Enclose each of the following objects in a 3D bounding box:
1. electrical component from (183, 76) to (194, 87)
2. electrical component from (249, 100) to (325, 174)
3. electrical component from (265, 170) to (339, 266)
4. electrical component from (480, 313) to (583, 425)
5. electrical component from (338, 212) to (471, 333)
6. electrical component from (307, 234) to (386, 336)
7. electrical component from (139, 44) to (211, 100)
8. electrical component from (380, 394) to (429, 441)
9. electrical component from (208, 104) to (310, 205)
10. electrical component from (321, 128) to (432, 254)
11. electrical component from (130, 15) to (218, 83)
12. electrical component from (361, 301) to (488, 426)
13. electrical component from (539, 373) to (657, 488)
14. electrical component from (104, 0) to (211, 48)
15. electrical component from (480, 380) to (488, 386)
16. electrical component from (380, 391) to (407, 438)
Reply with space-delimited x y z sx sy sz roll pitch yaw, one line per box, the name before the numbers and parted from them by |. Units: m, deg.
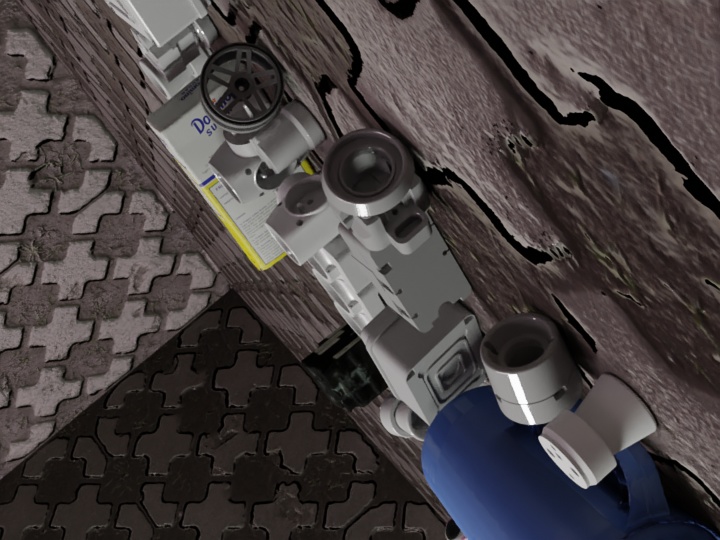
electrical component | -0.167 -0.177 1.075 0.043 0.043 0.081 44 170 33
electrical component | -0.056 -0.101 0.825 0.040 0.046 0.040 49 172 10
electrical component | -0.041 -0.053 0.848 0.079 0.077 0.044 42 169 45
electrical component | 0.105 0.060 0.667 0.055 0.055 0.047 40 163 51
electrical component | 0.030 -0.009 0.765 0.056 0.050 0.089 39 166 52
electrical component | 0.000 0.000 0.922 0.089 0.062 0.150 42 169 42
electrical component | -0.166 -0.189 0.980 0.045 0.055 0.045 49 172 10
electrical component | 0.050 0.139 1.034 0.045 0.045 0.055 52 156 -17
electrical component | -0.085 -0.102 0.861 0.044 0.077 0.079 45 170 33
electrical component | 0.008 -0.052 0.669 0.078 0.058 0.057 46 174 24
electrical component | -0.151 -0.192 0.885 0.048 0.055 0.066 48 172 13
electrical component | 0.055 0.067 0.874 0.057 0.078 0.113 41 168 32
electrical component | 0.140 0.095 0.635 0.045 0.055 0.045 48 172 10
electrical component | -0.180 -0.240 0.822 0.109 0.056 0.108 41 168 46
electrical component | 0.091 0.100 0.952 0.048 0.048 0.062 54 165 -24
electrical component | 0.055 0.124 1.129 0.079 0.077 0.044 56 170 -32
